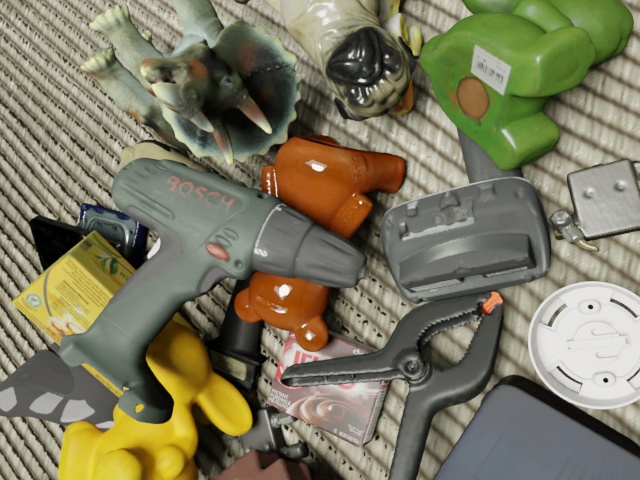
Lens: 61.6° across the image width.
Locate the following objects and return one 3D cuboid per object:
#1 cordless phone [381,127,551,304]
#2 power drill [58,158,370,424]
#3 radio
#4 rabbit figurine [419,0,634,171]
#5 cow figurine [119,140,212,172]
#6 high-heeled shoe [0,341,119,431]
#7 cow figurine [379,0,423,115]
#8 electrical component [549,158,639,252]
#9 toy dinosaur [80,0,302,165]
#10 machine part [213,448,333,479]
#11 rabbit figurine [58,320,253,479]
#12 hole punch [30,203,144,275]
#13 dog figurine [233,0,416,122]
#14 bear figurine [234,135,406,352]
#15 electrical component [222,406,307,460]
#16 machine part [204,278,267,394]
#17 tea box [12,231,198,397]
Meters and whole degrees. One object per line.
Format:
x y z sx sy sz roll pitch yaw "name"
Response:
0.126 -0.042 0.505 0.147 0.088 0.184 -14 67 22 "cordless phone"
-0.103 0.044 0.448 0.232 0.086 0.207 31 89 13 "power drill"
0.154 0.237 0.451 0.131 0.073 0.229 33 95 25 "radio"
0.184 -0.160 0.469 0.170 0.121 0.159 -30 47 -19 "rabbit figurine"
-0.146 -0.049 0.588 0.195 0.127 0.085 33 100 25 "cow figurine"
-0.328 0.211 0.684 0.249 0.086 0.145 -33 103 35 "high-heeled shoe"
0.051 -0.206 0.552 0.098 0.068 0.167 -4 80 28 "cow figurine"
0.249 -0.029 0.455 0.102 0.045 0.078 -8 82 23 "electrical component"
-0.144 -0.153 0.576 0.131 0.405 0.192 -40 104 -16 "toy dinosaur"
-0.059 0.315 0.480 0.201 0.087 0.201 -43 35 13 "machine part"
-0.147 0.168 0.525 0.122 0.162 0.173 -7 70 51 "rabbit figurine"
-0.284 0.018 0.674 0.142 0.092 0.115 13 118 22 "hole punch"
0.035 -0.218 0.487 0.190 0.121 0.172 45 86 2 "dog figurine"
-0.004 -0.001 0.539 0.120 0.132 0.195 17 107 26 "bear figurine"
-0.061 0.214 0.575 0.094 0.021 0.063 -21 76 20 "electrical component"
-0.089 0.094 0.595 0.084 0.039 0.138 9 89 33 "machine part"
-0.233 0.087 0.596 0.098 0.068 0.169 -34 107 15 "tea box"
